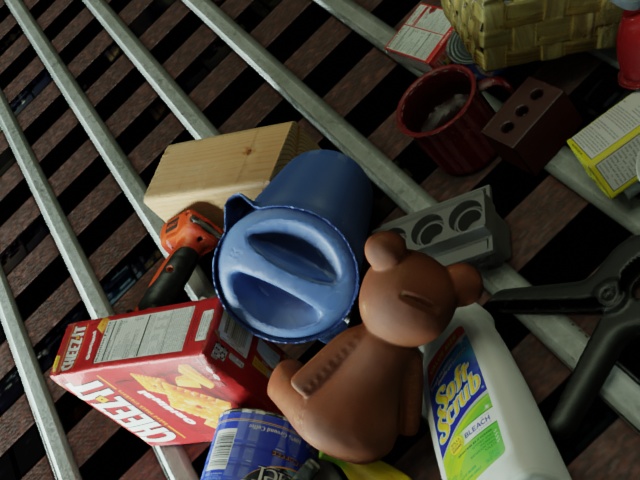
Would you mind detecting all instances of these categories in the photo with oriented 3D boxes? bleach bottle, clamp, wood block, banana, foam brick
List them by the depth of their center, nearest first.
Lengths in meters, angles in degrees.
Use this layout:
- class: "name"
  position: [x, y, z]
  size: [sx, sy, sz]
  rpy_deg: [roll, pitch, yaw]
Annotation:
- class: "banana"
  position: [0.073, 0.233, 0.878]
  size: [0.198, 0.069, 0.037]
  rpy_deg: [38, 121, 49]
- class: "clamp"
  position: [0.242, 0.050, 0.901]
  size: [0.210, 0.036, 0.165]
  rpy_deg: [-42, 40, 12]
- class: "bleach bottle"
  position: [0.128, 0.136, 0.910]
  size: [0.103, 0.068, 0.251]
  rpy_deg: [-50, 31, 23]
- class: "foam brick"
  position: [0.210, -0.113, 1.056]
  size: [0.078, 0.051, 0.053]
  rpy_deg: [-49, 40, -3]
- class: "wood block"
  position: [-0.098, -0.067, 1.265]
  size: [0.207, 0.090, 0.090]
  rpy_deg: [-5, 53, 39]

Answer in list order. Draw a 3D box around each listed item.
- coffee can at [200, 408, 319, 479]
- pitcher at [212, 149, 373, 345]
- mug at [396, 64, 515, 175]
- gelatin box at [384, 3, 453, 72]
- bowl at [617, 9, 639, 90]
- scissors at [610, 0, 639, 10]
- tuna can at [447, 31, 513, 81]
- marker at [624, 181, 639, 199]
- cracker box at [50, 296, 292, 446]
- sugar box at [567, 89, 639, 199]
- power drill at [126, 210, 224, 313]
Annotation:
- class: "coffee can"
  position: [-0.062, 0.237, 0.965]
  size: [0.103, 0.102, 0.140]
  rpy_deg: [-10, 51, 37]
- class: "pitcher"
  position: [-0.007, 0.001, 1.050]
  size: [0.145, 0.149, 0.242]
  rpy_deg: [8, 22, 7]
- class: "mug"
  position: [0.148, -0.126, 1.099]
  size: [0.117, 0.081, 0.093]
  rpy_deg: [-31, 42, 19]
- class: "gelatin box"
  position: [0.129, -0.235, 1.250]
  size: [0.073, 0.030, 0.089]
  rpy_deg: [-52, 38, -5]
- class: "bowl"
  position: [0.332, -0.209, 0.978]
  size: [0.162, 0.055, 0.162]
  rpy_deg: [-36, 15, 11]
- class: "scissors"
  position: [0.270, -0.302, 0.996]
  size: [0.096, 0.016, 0.202]
  rpy_deg: [-18, 68, -1]
- class: "tuna can"
  position: [0.186, -0.218, 1.181]
  size: [0.086, 0.033, 0.086]
  rpy_deg: [-24, 44, 25]
- class: "marker"
  position: [0.322, -0.078, 0.950]
  size: [0.121, 0.020, 0.020]
  rpy_deg: [-35, 40, 15]
- class: "cracker box"
  position: [-0.136, 0.140, 1.066]
  size: [0.214, 0.164, 0.072]
  rpy_deg: [-12, 48, 35]
- class: "sugar box"
  position: [0.311, -0.115, 0.952]
  size: [0.176, 0.048, 0.093]
  rpy_deg: [-34, 17, 12]
- class: "power drill"
  position: [-0.194, 0.063, 1.249]
  size: [0.185, 0.057, 0.187]
  rpy_deg: [-19, 40, 56]
